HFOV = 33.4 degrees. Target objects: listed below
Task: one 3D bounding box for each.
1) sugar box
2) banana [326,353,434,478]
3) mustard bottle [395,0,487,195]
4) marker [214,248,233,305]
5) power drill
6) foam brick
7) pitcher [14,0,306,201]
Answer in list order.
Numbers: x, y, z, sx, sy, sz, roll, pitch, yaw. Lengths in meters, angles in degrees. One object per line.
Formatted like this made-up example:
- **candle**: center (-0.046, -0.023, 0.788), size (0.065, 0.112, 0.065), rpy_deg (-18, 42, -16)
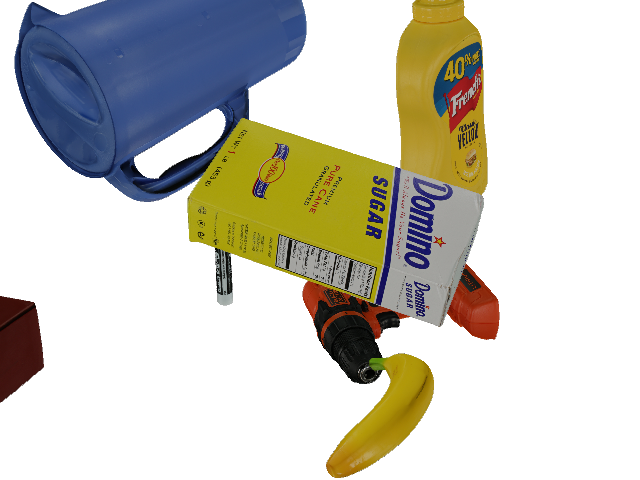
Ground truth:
- **sugar box**: center (0.011, -0.015, 0.697), size (0.176, 0.048, 0.093), rpy_deg (16, 47, 11)
- **banana**: center (0.059, 0.139, 0.893), size (0.070, 0.037, 0.197), rpy_deg (-28, 9, 21)
- **mustard bottle**: center (0.099, -0.121, 0.874), size (0.058, 0.191, 0.096), rpy_deg (14, 32, 36)
- **marker**: center (-0.111, 0.020, 1.212), size (0.020, 0.121, 0.020), rpy_deg (0, 33, 0)
- **power drill**: center (0.087, 0.081, 1.117), size (0.187, 0.057, 0.184), rpy_deg (-7, 28, -14)
- **foam brick**: center (-0.232, 0.077, 0.716), size (0.053, 0.051, 0.078), rpy_deg (9, 28, 24)
- **pitcher**: center (-0.123, -0.151, 0.922), size (0.145, 0.149, 0.242), rpy_deg (30, 47, 33)
